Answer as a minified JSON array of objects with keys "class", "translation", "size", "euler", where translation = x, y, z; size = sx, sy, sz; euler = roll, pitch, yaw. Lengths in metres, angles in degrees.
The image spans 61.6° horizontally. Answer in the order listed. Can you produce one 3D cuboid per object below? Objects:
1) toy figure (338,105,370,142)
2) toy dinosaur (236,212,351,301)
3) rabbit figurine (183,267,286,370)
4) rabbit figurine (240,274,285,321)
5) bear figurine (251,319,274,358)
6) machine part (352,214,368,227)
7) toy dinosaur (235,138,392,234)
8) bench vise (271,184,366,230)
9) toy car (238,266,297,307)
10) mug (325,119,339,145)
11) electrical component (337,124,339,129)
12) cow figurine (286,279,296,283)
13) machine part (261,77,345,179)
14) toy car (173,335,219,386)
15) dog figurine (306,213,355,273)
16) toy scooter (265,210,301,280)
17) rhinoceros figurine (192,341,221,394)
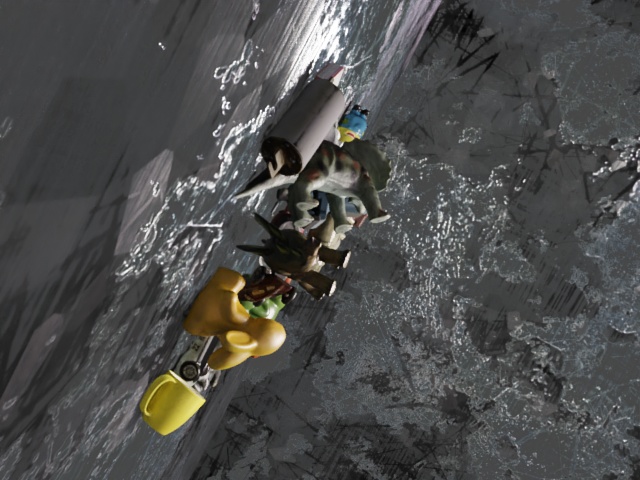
[{"class":"toy figure","translation":[0.082,-0.306,1.582],"size":[0.089,0.082,0.180],"euler":[86,30,-80]},{"class":"toy dinosaur","translation":[-0.057,0.027,1.048],"size":[0.105,0.198,0.471],"euler":[-61,-177,-11]},{"class":"rabbit figurine","translation":[-0.145,0.151,0.962],"size":[0.121,0.173,0.162],"euler":[-59,-177,31]},{"class":"rabbit figurine","translation":[-0.177,0.146,1.261],"size":[0.159,0.121,0.170],"euler":[-54,156,-23]},{"class":"bear figurine","translation":[-0.181,0.222,1.568],"size":[0.132,0.120,0.196],"euler":[-60,-176,30]},{"class":"machine part","translation":[0.055,-0.125,1.561],"size":[0.087,0.201,0.201],"euler":[-59,178,17]},{"class":"toy dinosaur","translation":[0.007,-0.122,0.992],"size":[0.131,0.404,0.192],"euler":[-26,-116,35]},{"class":"bench vise","translation":[0.005,-0.142,1.211],"size":[0.129,0.224,0.240],"euler":[123,-34,-70]},{"class":"toy car","translation":[-0.121,0.097,1.055],"size":[0.202,0.089,0.053],"euler":[-12,-137,58]},{"class":"mug","translation":[0.005,-0.213,1.098],"size":[0.109,0.081,0.107],"euler":[-52,166,-13]},{"class":"electrical component","translation":[0.020,-0.265,1.417],"size":[0.094,0.021,0.063],"euler":[-59,177,-22]},{"class":"cow figurine","translation":[-0.083,0.056,1.529],"size":[0.195,0.085,0.127],"euler":[4,-114,55]},{"class":"machine part","translation":[-0.025,-0.184,0.871],"size":[0.243,0.079,0.079],"euler":[-61,177,-35]},{"class":"toy car","translation":[-0.234,0.208,1.093],"size":[0.201,0.056,0.073],"euler":[-63,171,-1]},{"class":"dog figurine","translation":[0.000,-0.002,1.323],"size":[0.172,0.121,0.190],"euler":[93,18,-46]},{"class":"toy scooter","translation":[-0.096,0.000,1.321],"size":[0.135,0.075,0.183],"euler":[-112,-148,-63]},{"class":"rhinoceros figurine","translation":[-0.253,0.279,1.221],"size":[0.112,0.073,0.190],"euler":[-63,177,36]}]
